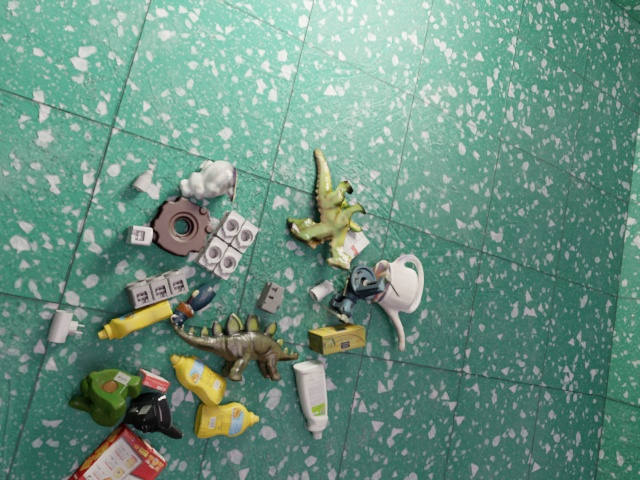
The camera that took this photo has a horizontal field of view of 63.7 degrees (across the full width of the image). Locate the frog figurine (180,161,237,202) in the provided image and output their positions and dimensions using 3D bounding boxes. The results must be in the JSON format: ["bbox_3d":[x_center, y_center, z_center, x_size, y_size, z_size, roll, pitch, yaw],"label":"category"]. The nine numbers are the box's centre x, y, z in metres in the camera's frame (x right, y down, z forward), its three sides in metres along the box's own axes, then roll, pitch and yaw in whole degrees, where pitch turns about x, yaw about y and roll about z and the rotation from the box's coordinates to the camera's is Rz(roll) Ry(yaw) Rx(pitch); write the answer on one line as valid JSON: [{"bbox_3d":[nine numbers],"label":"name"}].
[{"bbox_3d":[-0.329,-0.179,1.524,0.159,0.120,0.140,6,53,-21],"label":"frog figurine"}]

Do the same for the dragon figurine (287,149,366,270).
[{"bbox_3d":[0.005,-0.087,1.719,0.245,0.120,0.412,-30,82,-19],"label":"dragon figurine"}]

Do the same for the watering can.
[{"bbox_3d":[0.270,0.213,1.854,0.223,0.104,0.351,20,78,-27],"label":"watering can"}]
